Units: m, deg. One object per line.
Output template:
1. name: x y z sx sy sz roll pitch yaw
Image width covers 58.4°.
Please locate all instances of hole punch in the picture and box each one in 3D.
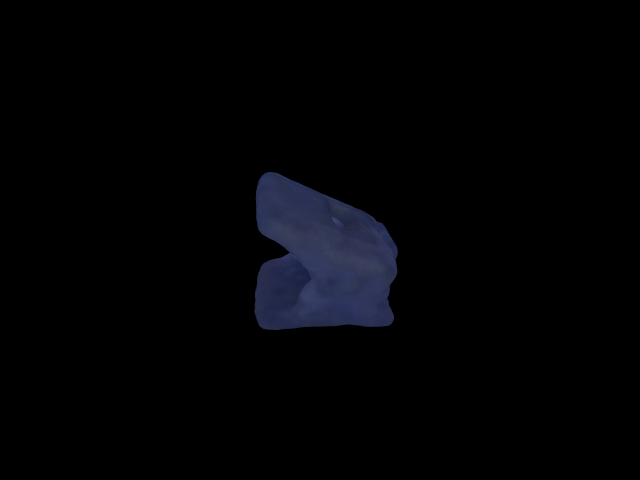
1. hole punch: 0.004 0.001 0.400 0.101 0.091 0.108 -2 24 -4
